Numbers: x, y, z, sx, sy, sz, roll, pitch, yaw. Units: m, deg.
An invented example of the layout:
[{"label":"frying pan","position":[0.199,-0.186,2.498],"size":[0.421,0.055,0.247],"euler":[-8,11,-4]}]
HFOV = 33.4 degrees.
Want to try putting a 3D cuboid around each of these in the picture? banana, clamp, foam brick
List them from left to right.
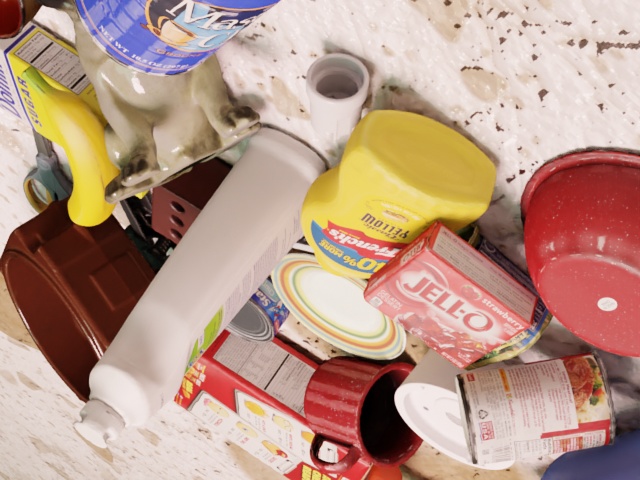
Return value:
[{"label":"banana","position":[-0.189,-0.060,0.859],"size":[0.070,0.037,0.198],"euler":[44,155,24]},{"label":"clamp","position":[-0.139,0.009,0.994],"size":[0.120,0.039,0.171],"euler":[37,156,10]},{"label":"foam brick","position":[-0.104,-0.033,0.883],"size":[0.053,0.051,0.078],"euler":[31,150,9]}]

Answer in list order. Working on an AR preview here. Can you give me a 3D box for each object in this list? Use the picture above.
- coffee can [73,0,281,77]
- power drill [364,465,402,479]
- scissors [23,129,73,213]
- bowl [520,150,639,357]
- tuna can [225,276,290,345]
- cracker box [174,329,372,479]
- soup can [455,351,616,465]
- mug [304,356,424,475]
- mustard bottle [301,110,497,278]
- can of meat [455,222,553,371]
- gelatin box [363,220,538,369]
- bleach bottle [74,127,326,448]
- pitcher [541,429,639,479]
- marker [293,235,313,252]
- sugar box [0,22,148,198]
[{"label":"coffee can","position":[-0.070,-0.164,0.608],"size":[0.102,0.102,0.141],"euler":[45,150,-16]},{"label":"power drill","position":[0.130,0.279,1.053],"size":[0.187,0.057,0.185],"euler":[24,147,3]},{"label":"scissors","position":[-0.248,-0.063,1.028],"size":[0.096,0.016,0.202],"euler":[35,151,-2]},{"label":"bowl","position":[0.187,0.022,0.653],"size":[0.162,0.055,0.162],"euler":[26,149,17]},{"label":"tuna can","position":[-0.071,0.057,0.993],"size":[0.086,0.033,0.086],"euler":[26,149,17]},{"label":"cracker box","position":[-0.041,0.171,1.089],"size":[0.214,0.072,0.164],"euler":[32,151,6]},{"label":"soup can","position":[0.154,0.122,0.769],"size":[0.102,0.068,0.068],"euler":[-10,139,3]},{"label":"mug","position":[0.033,0.158,0.952],"size":[0.082,0.117,0.093],"euler":[7,144,49]},{"label":"mustard bottle","position":[0.039,-0.018,0.745],"size":[0.096,0.058,0.192],"euler":[22,153,-11]},{"label":"can of meat","position":[0.107,0.044,0.768],"size":[0.084,0.057,0.102],"euler":[40,150,-11]},{"label":"gelatin box","position":[0.084,0.038,0.696],"size":[0.089,0.030,0.073],"euler":[36,136,-12]},{"label":"bleach bottle","position":[-0.088,0.038,0.764],"size":[0.068,0.250,0.103],"euler":[30,150,11]},{"label":"pitcher","position":[0.254,0.181,0.727],"size":[0.145,0.149,0.243],"euler":[38,147,-2]},{"label":"marker","position":[-0.006,0.001,0.861],"size":[0.121,0.020,0.020],"euler":[12,143,36]},{"label":"sugar box","position":[-0.207,-0.114,0.881],"size":[0.176,0.048,0.093],"euler":[30,150,9]}]
